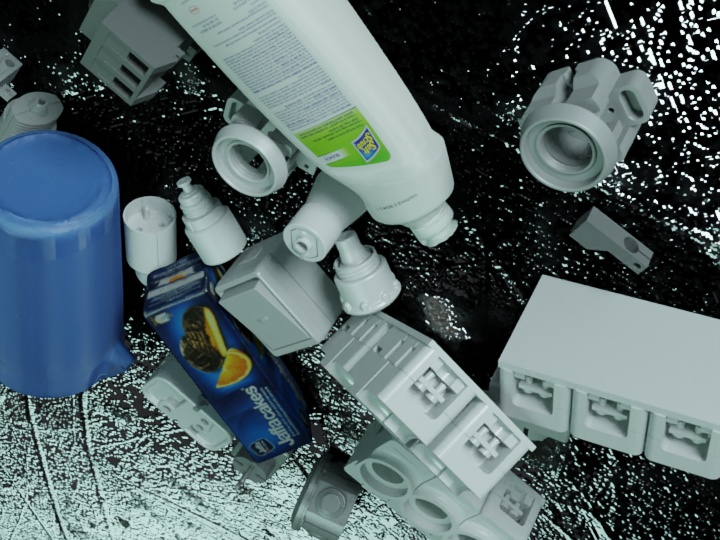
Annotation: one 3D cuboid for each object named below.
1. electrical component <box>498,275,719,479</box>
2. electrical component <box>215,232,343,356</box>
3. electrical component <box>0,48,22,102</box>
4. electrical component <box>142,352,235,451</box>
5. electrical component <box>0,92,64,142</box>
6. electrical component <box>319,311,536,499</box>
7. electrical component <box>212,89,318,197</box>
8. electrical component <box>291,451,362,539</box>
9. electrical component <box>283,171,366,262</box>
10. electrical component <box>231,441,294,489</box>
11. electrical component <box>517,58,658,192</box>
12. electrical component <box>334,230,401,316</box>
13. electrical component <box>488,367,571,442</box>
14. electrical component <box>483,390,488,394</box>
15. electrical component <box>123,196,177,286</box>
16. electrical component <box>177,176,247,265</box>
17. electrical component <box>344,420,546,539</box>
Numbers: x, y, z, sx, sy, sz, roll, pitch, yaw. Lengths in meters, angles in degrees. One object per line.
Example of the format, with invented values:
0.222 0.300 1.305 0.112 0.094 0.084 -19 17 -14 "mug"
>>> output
0.179 0.071 0.723 0.150 0.089 0.061 15 138 22 "electrical component"
-0.060 0.027 0.868 0.062 0.061 0.096 -20 117 46 "electrical component"
-0.310 -0.156 0.867 0.066 0.048 0.055 42 133 -10 "electrical component"
-0.150 0.117 1.025 0.095 0.059 0.054 43 140 -11 "electrical component"
-0.273 -0.118 0.881 0.043 0.043 0.081 42 141 -10 "electrical component"
0.039 0.093 0.791 0.105 0.060 0.186 46 174 -14 "electrical component"
-0.067 -0.088 0.757 0.078 0.057 0.058 31 141 4 "electrical component"
-0.031 0.219 1.032 0.051 0.080 0.080 24 140 5 "electrical component"
-0.027 -0.037 0.774 0.044 0.065 0.044 19 139 18 "electrical component"
-0.097 0.178 1.037 0.047 0.076 0.065 35 141 -1 "electrical component"
0.127 -0.082 0.627 0.078 0.057 0.058 -10 124 41 "electrical component"
0.000 0.000 0.812 0.048 0.048 0.062 -3 122 37 "electrical component"
0.134 0.104 0.822 0.066 0.047 0.076 20 139 17 "electrical component"
0.098 0.130 0.878 0.048 0.048 0.062 29 149 6 "electrical component"
-0.178 -0.019 0.916 0.043 0.043 0.081 24 140 12 "electrical component"
-0.122 -0.040 0.858 0.040 0.040 0.078 -3 128 37 "electrical component"
0.072 0.191 0.944 0.150 0.061 0.089 40 141 -7 "electrical component"
